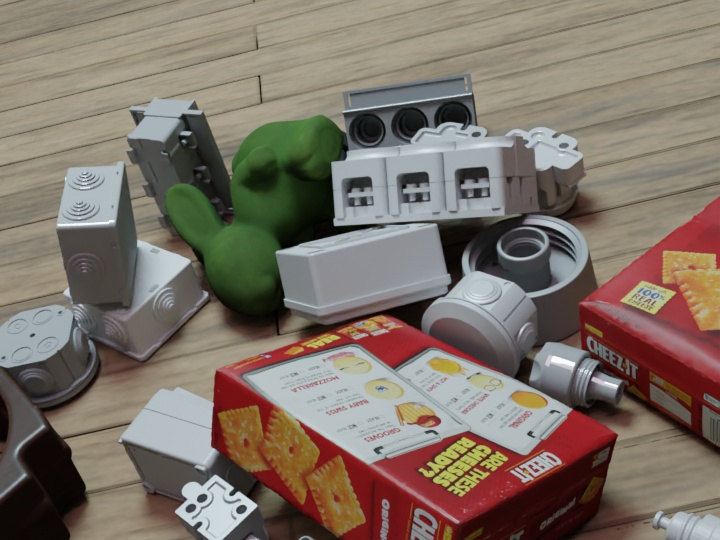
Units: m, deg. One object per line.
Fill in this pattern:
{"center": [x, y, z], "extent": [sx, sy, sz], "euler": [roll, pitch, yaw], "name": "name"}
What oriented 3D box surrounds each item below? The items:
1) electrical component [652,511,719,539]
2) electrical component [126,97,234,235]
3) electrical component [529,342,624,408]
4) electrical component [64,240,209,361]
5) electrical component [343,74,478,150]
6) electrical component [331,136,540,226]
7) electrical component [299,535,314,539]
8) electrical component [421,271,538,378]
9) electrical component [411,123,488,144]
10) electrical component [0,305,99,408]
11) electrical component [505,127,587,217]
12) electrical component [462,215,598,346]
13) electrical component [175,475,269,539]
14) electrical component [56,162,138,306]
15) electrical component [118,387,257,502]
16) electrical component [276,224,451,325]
{"center": [0.215, 0.167, 0.648], "extent": [0.078, 0.040, 0.040], "euler": [21, 52, 36], "name": "electrical component"}
{"center": [-0.167, -0.092, 1.005], "extent": [0.079, 0.121, 0.063], "euler": [7, 48, 25], "name": "electrical component"}
{"center": [0.156, 0.078, 0.766], "extent": [0.062, 0.043, 0.043], "euler": [16, 49, 30], "name": "electrical component"}
{"center": [-0.196, 0.022, 0.939], "extent": [0.100, 0.048, 0.099], "euler": [19, 51, 34], "name": "electrical component"}
{"center": [0.051, -0.140, 1.030], "extent": [0.121, 0.078, 0.063], "euler": [-6, 11, 11], "name": "electrical component"}
{"center": [0.062, -0.073, 0.892], "extent": [0.150, 0.061, 0.089], "euler": [-2, 4, 27], "name": "electrical component"}
{"center": [-0.028, 0.232, 0.637], "extent": [0.109, 0.056, 0.109], "euler": [26, 55, 38], "name": "electrical component"}
{"center": [0.090, 0.045, 0.799], "extent": [0.080, 0.080, 0.051], "euler": [18, 45, 33], "name": "electrical component"}
{"center": [0.088, -0.093, 0.974], "extent": [0.078, 0.057, 0.058], "euler": [14, 48, 30], "name": "electrical component"}
{"center": [-0.265, 0.072, 0.901], "extent": [0.080, 0.051, 0.080], "euler": [-9, 40, 8], "name": "electrical component"}
{"center": [0.160, -0.083, 0.940], "extent": [0.058, 0.057, 0.078], "euler": [-38, 45, -25], "name": "electrical component"}
{"center": [0.132, 0.001, 0.849], "extent": [0.108, 0.060, 0.108], "euler": [-9, 40, 8], "name": "electrical component"}
{"center": [-0.088, 0.176, 0.721], "extent": [0.066, 0.055, 0.048], "euler": [26, 55, 38], "name": "electrical component"}
{"center": [-0.217, -0.029, 0.889], "extent": [0.048, 0.099, 0.099], "euler": [-3, 40, -4], "name": "electrical component"}
{"center": [-0.124, 0.128, 0.783], "extent": [0.096, 0.061, 0.061], "euler": [12, 47, 29], "name": "electrical component"}
{"center": [0.000, 0.000, 0.848], "extent": [0.109, 0.056, 0.109], "euler": [-14, 6, -17], "name": "electrical component"}
